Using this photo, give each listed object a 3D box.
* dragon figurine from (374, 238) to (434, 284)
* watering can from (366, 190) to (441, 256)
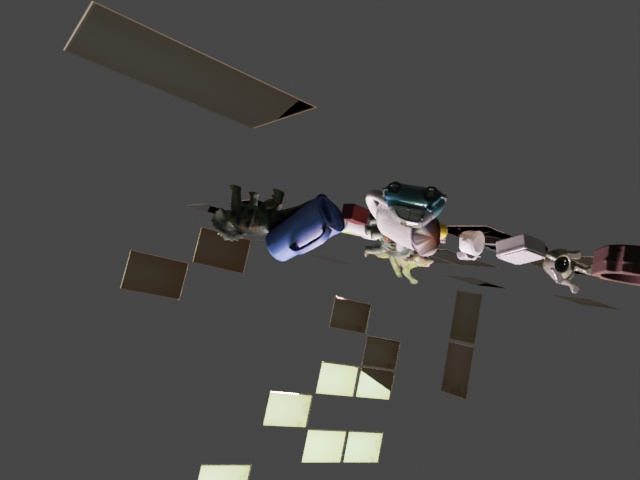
[{"bbox_3d":[0.323,0.051,2.215,0.414,0.123,0.238,24,157,45],"label":"dragon figurine"},{"bbox_3d":[0.248,-0.026,1.472,0.227,0.105,0.341,32,168,40],"label":"watering can"}]
